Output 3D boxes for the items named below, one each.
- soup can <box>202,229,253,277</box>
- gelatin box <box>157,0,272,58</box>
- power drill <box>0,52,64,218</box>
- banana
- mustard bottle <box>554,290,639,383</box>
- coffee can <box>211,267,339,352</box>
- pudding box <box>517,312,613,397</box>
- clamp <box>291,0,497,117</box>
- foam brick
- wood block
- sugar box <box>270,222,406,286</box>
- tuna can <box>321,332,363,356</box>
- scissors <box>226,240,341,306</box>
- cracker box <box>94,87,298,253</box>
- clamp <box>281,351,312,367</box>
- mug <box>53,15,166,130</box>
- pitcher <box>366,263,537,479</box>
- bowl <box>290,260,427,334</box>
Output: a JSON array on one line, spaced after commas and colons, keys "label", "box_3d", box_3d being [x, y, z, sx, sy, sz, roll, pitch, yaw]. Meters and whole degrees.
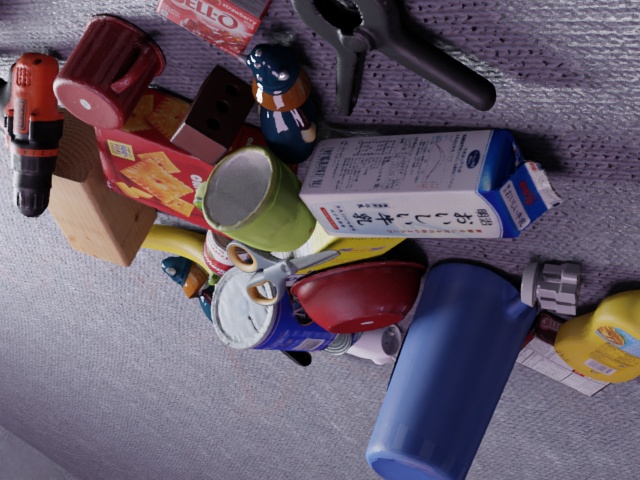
[{"label": "soup can", "box_3d": [-0.106, 0.001, 1.308, 0.068, 0.068, 0.102, 26, 159, -2]}, {"label": "gelatin box", "box_3d": [-0.095, -0.208, 0.946, 0.089, 0.030, 0.073, 29, 154, -9]}, {"label": "power drill", "box_3d": [-0.374, -0.130, 1.218, 0.188, 0.184, 0.057, 14, -166, 27]}, {"label": "banana", "box_3d": [-0.188, 0.008, 1.416, 0.198, 0.069, 0.037, 20, 113, 34]}, {"label": "mustard bottle", "box_3d": [0.327, 0.095, 1.111, 0.096, 0.058, 0.192, 26, 155, -4]}, {"label": "coffee can", "box_3d": [-0.051, 0.087, 1.329, 0.103, 0.103, 0.140, 3, 176, 39]}, {"label": "pudding box", "box_3d": [0.290, 0.135, 1.247, 0.113, 0.039, 0.090, 26, 156, 2]}, {"label": "clamp", "box_3d": [0.047, -0.171, 0.879, 0.165, 0.036, 0.209, 7, 149, 34]}, {"label": "foam brick", "box_3d": [-0.104, -0.123, 1.065, 0.053, 0.078, 0.051, 31, 153, -13]}, {"label": "wood block", "box_3d": [-0.282, -0.062, 1.332, 0.090, 0.090, 0.206, 18, 154, 16]}, {"label": "sugar box", "box_3d": [0.019, 0.006, 1.178, 0.093, 0.048, 0.176, -2, 159, -27]}, {"label": "tuna can", "box_3d": [0.015, 0.108, 1.413, 0.086, 0.033, 0.086, 21, 128, 29]}, {"label": "scissors", "box_3d": [-0.048, 0.017, 1.164, 0.096, 0.016, 0.202, 49, 147, 3]}, {"label": "cracker box", "box_3d": [-0.138, -0.078, 1.188, 0.214, 0.072, 0.164, 22, 155, 4]}, {"label": "clamp", "box_3d": [-0.081, 0.128, 1.568, 0.172, 0.039, 0.120, 20, 139, 24]}, {"label": "mug", "box_3d": [-0.207, -0.166, 1.070, 0.117, 0.081, 0.093, -3, 143, 46]}, {"label": "pitcher", "box_3d": [0.136, 0.159, 1.191, 0.145, 0.242, 0.149, 18, 153, 17]}, {"label": "bowl", "box_3d": [0.049, 0.071, 1.236, 0.162, 0.055, 0.162, -9, 164, -3]}]
